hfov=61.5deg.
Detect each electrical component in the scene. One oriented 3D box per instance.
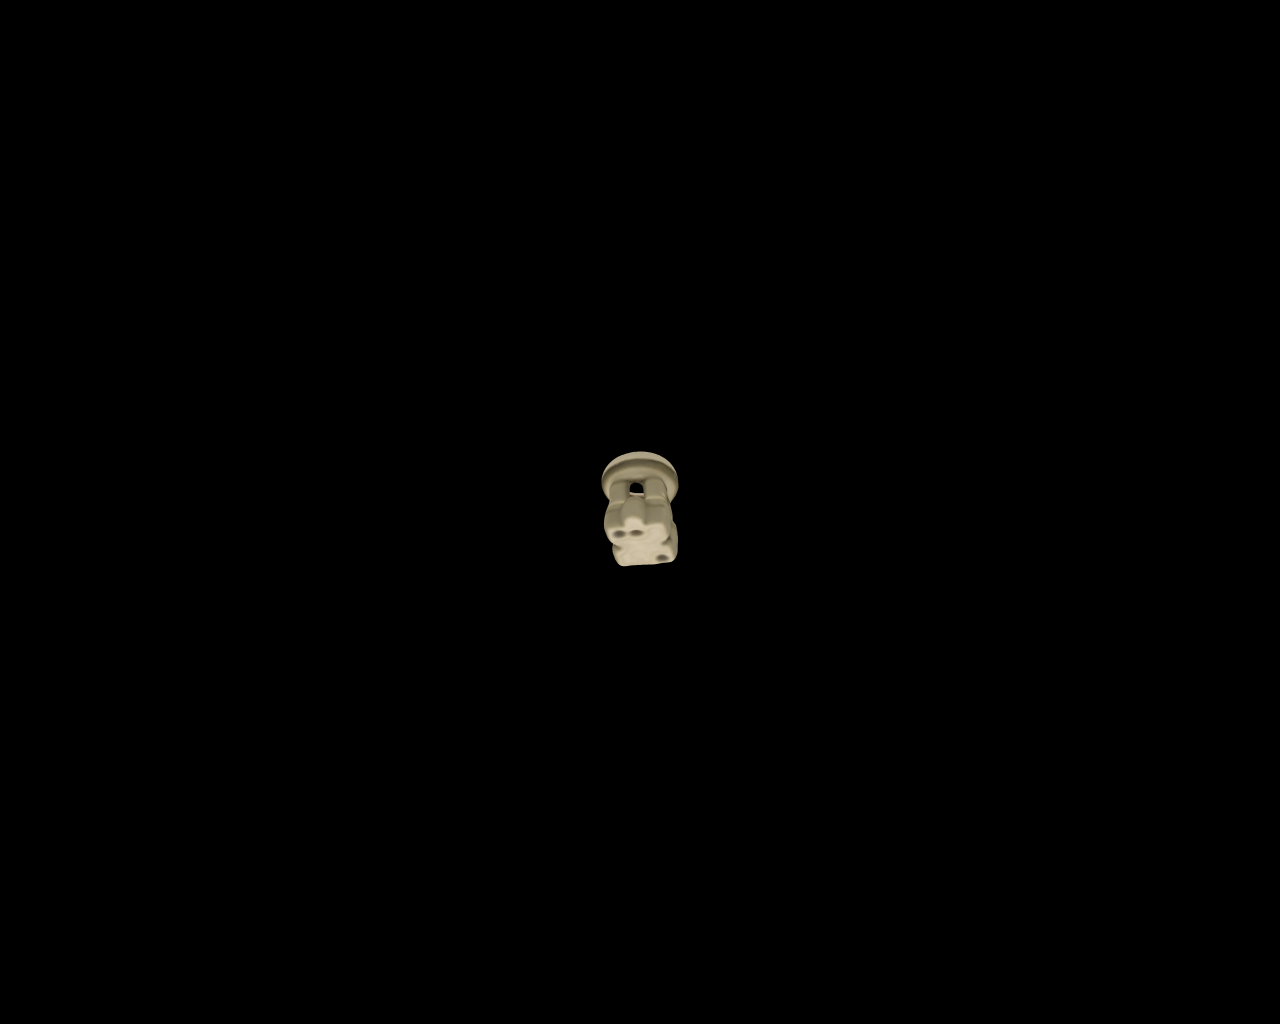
[{"bbox_3d":[0.001,-0.003,0.650,0.048,0.055,0.066,-6,-36,8],"label":"electrical component"}]
